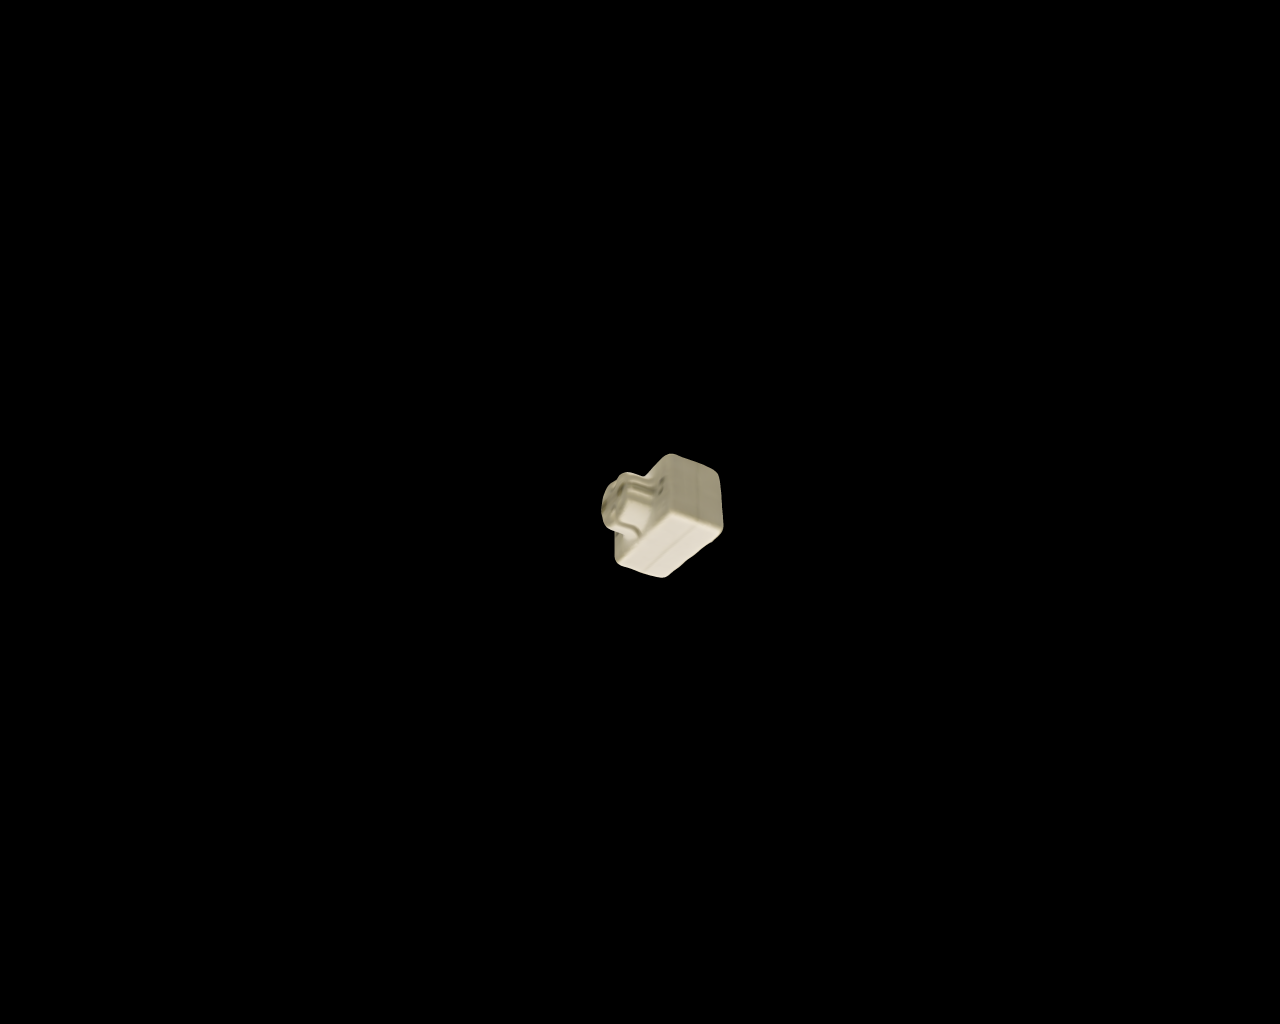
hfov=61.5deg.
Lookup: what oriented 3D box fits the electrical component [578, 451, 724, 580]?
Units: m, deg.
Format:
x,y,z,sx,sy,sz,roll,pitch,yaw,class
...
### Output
x,y,z,sx,sy,sz,roll,pitch,yaw,class
0.001,-0.003,0.650,0.077,0.047,0.065,20,-40,-25,electrical component
